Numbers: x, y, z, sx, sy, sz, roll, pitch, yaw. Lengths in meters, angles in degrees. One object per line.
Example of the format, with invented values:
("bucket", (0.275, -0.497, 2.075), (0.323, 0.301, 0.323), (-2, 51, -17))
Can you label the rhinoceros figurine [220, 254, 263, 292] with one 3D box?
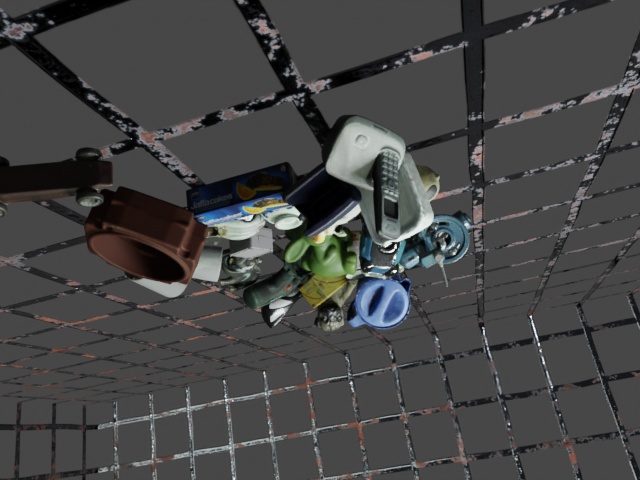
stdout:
("rhinoceros figurine", (-0.193, 0.070, 1.316), (0.112, 0.073, 0.190), (-8, 159, -1))

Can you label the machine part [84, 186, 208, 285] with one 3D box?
("machine part", (-0.316, 0.001, 0.978), (0.201, 0.087, 0.201), (19, 152, -11))

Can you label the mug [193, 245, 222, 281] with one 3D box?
("mug", (-0.285, 0.051, 1.235), (0.107, 0.081, 0.109), (11, 159, -16))

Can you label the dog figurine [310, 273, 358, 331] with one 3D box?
("dog figurine", (0.053, 0.161, 1.495), (0.172, 0.190, 0.121), (0, 157, -28))

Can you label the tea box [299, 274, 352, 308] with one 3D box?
("tea box", (0.038, 0.092, 1.378), (0.169, 0.068, 0.098), (-36, 175, -34))

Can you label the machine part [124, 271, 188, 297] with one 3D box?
("machine part", (-0.381, 0.080, 1.256), (0.079, 0.079, 0.243), (-13, 158, 9))

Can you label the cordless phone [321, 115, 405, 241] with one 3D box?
("cordless phone", (0.071, -0.093, 0.853), (0.146, 0.184, 0.089), (16, 153, -39))

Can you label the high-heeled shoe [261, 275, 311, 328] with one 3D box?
("high-heeled shoe", (-0.051, 0.179, 1.558), (0.249, 0.145, 0.086), (0, 158, -20))

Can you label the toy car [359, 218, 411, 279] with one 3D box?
("toy car", (0.140, 0.003, 1.235), (0.109, 0.161, 0.103), (7, -164, -10))

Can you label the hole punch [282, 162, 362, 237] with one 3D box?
("hole punch", (0.014, -0.061, 0.932), (0.142, 0.092, 0.115), (-40, 157, 14))

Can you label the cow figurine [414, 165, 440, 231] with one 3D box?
("cow figurine", (0.182, -0.081, 1.089), (0.127, 0.085, 0.195), (2, 155, -14))

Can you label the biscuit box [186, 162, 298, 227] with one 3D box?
("biscuit box", (-0.140, -0.079, 0.975), (0.203, 0.063, 0.059), (-14, 157, 11))

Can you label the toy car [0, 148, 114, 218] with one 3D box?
("toy car", (-0.413, -0.086, 0.805), (0.202, 0.089, 0.053), (-7, 158, -10))

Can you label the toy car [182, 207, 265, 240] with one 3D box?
("toy car", (-0.210, -0.029, 1.079), (0.202, 0.056, 0.073), (-2, 157, -17))

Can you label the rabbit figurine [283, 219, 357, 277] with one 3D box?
("rabbit figurine", (-0.002, -0.004, 1.205), (0.159, 0.121, 0.170), (-7, 141, 10))

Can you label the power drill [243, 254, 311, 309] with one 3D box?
("power drill", (-0.079, 0.087, 1.376), (0.232, 0.086, 0.207), (-25, 173, -43))

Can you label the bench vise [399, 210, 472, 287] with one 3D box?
("bench vise", (0.255, 0.018, 1.256), (0.224, 0.128, 0.240), (-24, -170, 16))

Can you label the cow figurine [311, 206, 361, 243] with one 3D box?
("cow figurine", (0.041, -0.059, 1.071), (0.098, 0.068, 0.167), (-6, 147, -33))

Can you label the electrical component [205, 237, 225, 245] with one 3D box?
("electrical component", (-0.237, -0.012, 1.159), (0.063, 0.021, 0.094), (-1, 158, -19))
